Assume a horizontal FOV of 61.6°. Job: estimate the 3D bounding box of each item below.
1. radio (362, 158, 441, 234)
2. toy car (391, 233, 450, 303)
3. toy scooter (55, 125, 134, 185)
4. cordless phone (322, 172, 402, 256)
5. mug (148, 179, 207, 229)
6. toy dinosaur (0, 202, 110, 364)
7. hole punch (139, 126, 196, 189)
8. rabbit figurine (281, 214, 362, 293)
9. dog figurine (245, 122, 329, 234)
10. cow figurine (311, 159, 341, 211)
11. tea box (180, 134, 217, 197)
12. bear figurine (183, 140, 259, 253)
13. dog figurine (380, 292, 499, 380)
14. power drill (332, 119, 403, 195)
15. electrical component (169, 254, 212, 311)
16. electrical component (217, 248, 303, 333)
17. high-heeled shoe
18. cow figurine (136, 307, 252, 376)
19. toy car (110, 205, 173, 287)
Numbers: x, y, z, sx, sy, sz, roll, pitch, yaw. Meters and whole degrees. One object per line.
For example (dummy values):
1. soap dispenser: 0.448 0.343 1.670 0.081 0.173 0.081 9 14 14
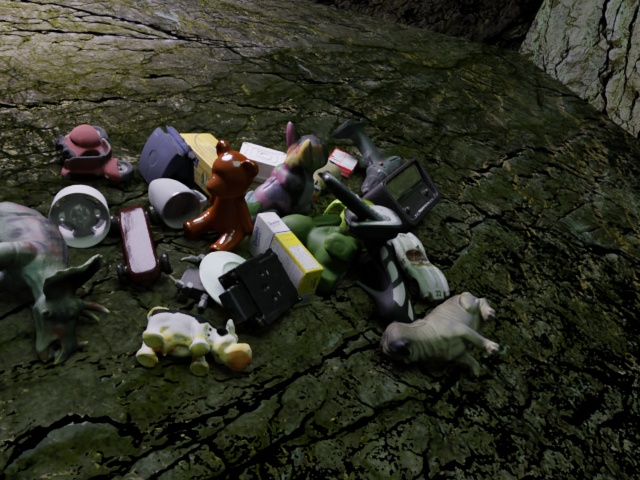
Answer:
1. radio: 0.207 -0.104 1.312 0.131 0.073 0.229 54 40 -2
2. toy car: 0.207 0.056 1.151 0.073 0.056 0.202 1 39 -26
3. toy scooter: -0.484 -0.169 1.107 0.135 0.075 0.184 -23 58 -43
4. cordless phone: 0.066 -0.069 1.049 0.184 0.089 0.147 42 10 -15
5. mug: -0.291 -0.085 1.081 0.109 0.080 0.107 -20 42 -36
6. toy dinosaur: -0.471 0.010 0.842 0.192 0.131 0.405 -1 34 -46
7. hole punch: -0.330 -0.169 1.151 0.092 0.115 0.142 -17 48 -30
8. rabbit figurine: -0.002 -0.003 1.073 0.170 0.121 0.159 33 30 14
9. dog figurine: -0.073 -0.124 1.102 0.191 0.219 0.109 -16 45 -28
10. cow figurine: -0.019 -0.138 1.285 0.127 0.085 0.195 30 35 25
11. tea box: -0.250 -0.172 1.219 0.170 0.068 0.098 41 34 28
12. bear figurine: -0.179 -0.072 0.994 0.120 0.195 0.132 37 57 19
13. dog figurine: 0.204 0.152 0.967 0.191 0.121 0.172 13 34 -6
14. power drill: 0.125 -0.221 1.423 0.207 0.086 0.232 50 37 10
15. electrical component: -0.216 0.071 0.935 0.078 0.045 0.102 19 35 2
16. electrical component: -0.107 0.089 0.914 0.134 0.058 0.115 -33 91 -50
17. high-heeled shoe: 0.152 0.078 1.086 0.145 0.086 0.249 35 34 1
18. cow figurine: -0.187 0.152 0.826 0.167 0.068 0.098 13 30 -12
19. toy car: -0.324 0.008 0.961 0.089 0.053 0.202 -18 45 -14
